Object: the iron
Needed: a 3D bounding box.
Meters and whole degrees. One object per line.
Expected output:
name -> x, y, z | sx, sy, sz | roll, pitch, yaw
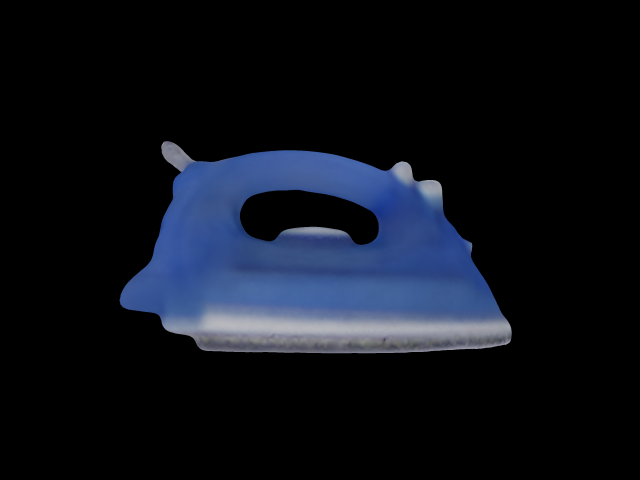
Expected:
iron -> 0.004, 0.001, 0.400 | 0.258, 0.141, 0.118 | 0, 0, 0
